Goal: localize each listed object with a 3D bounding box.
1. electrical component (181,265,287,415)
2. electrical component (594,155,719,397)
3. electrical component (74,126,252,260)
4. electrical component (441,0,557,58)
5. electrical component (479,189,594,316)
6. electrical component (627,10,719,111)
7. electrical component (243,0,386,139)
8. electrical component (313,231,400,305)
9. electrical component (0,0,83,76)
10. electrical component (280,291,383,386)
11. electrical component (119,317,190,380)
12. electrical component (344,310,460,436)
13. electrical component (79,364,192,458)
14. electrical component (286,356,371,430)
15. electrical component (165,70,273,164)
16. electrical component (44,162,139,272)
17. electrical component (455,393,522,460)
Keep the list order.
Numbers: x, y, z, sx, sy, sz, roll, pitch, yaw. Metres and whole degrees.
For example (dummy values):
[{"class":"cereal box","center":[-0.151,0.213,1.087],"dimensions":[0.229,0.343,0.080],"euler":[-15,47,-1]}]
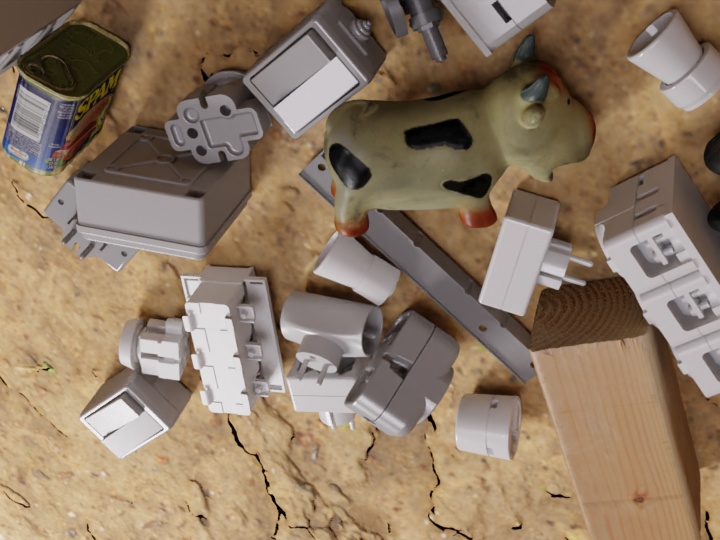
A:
[{"class":"electrical component","center":[-0.115,0.064,0.953],"dimensions":[0.079,0.063,0.121],"euler":[3,123,16]},{"class":"electrical component","center":[0.238,0.007,0.785],"dimensions":[0.062,0.089,0.150],"euler":[-27,110,30]},{"class":"electrical component","center":[-0.154,-0.064,0.854],"dimensions":[0.109,0.108,0.056],"euler":[10,122,11]},{"class":"electrical component","center":[0.054,-0.240,0.674],"dimensions":[0.060,0.105,0.186],"euler":[-32,108,32]},{"class":"electrical component","center":[0.141,-0.008,0.833],"dimensions":[0.076,0.047,0.083],"euler":[17,126,6]},{"class":"electrical component","center":[0.215,-0.140,0.725],"dimensions":[0.055,0.045,0.045],"euler":[41,125,-11]},{"class":"electrical component","center":[-0.030,-0.150,0.787],"dimensions":[0.096,0.061,0.061],"euler":[-33,108,32]},{"class":"electrical component","center":[0.000,0.000,0.888],"dimensions":[0.065,0.044,0.044],"euler":[32,126,-10]},{"class":"electrical component","center":[-0.286,-0.189,0.789],"dimensions":[0.062,0.150,0.089],"euler":[-36,106,31]},{"class":"electrical component","center":[-0.030,0.060,0.907],"dimensions":[0.077,0.079,0.043],"euler":[10,154,24]},{"class":"electrical component","center":[-0.189,0.070,0.992],"dimensions":[0.055,0.048,0.066],"euler":[7,124,4]},{"class":"electrical component","center":[0.039,0.089,0.900],"dimensions":[0.059,0.095,0.054],"euler":[35,167,-6]},{"class":"electrical component","center":[-0.222,0.136,1.035],"dimensions":[0.096,0.061,0.061],"euler":[-33,108,32]},{"class":"electrical component","center":[-0.022,0.113,0.964],"dimensions":[0.066,0.047,0.076],"euler":[-1,121,18]},{"class":"electrical component","center":[-0.103,-0.120,0.832],"dimensions":[0.078,0.057,0.058],"euler":[-6,120,21]},{"class":"electrical component","center":[-0.228,-0.036,0.916],"dimensions":[0.083,0.075,0.047],"euler":[41,125,-10]},{"class":"electrical component","center":[0.111,0.134,0.931],"dimensions":[0.047,0.055,0.055],"euler":[5,123,19]}]
